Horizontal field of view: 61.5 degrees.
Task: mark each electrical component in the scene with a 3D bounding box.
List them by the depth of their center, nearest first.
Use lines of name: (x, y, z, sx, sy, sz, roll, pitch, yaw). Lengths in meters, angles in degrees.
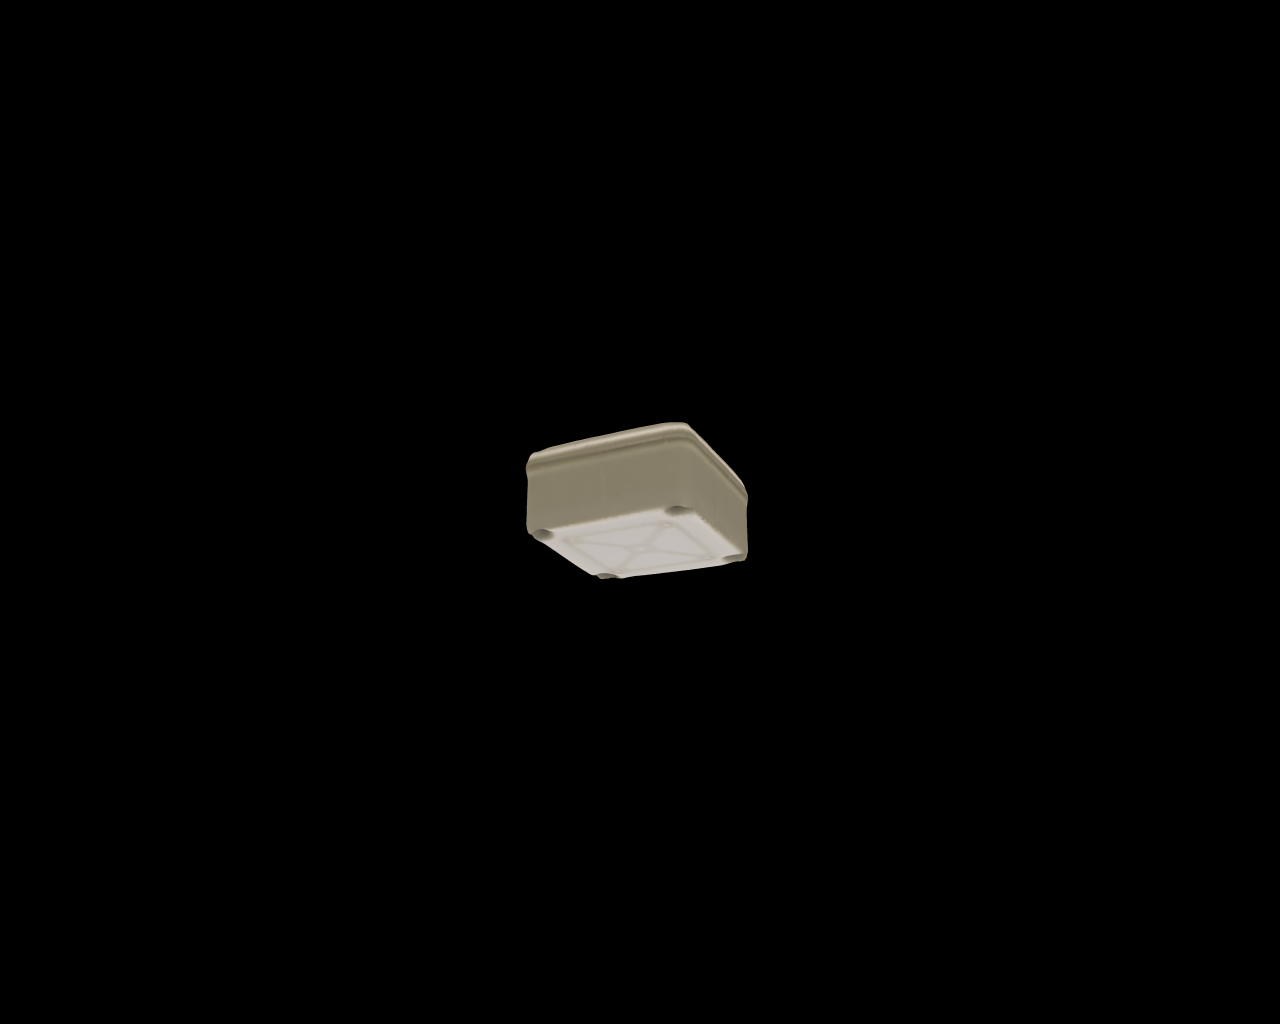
electrical component: (0.001, -0.003, 0.650, 0.109, 0.056, 0.108, -9, -23, 22)
